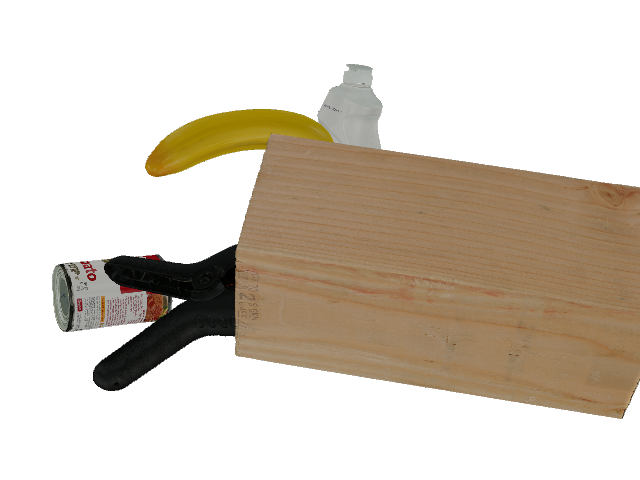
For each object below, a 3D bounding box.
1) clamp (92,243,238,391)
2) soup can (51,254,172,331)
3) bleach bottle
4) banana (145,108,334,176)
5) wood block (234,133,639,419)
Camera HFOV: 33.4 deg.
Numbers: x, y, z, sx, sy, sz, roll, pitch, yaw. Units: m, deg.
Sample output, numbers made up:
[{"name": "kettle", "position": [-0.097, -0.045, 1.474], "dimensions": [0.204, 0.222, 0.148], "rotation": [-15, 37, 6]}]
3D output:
[{"name": "clamp", "position": [-0.081, 0.047, 0.737], "dimensions": [0.172, 0.120, 0.039], "rotation": [-10, -42, 15]}, {"name": "soup can", "position": [-0.205, 0.052, 1.047], "dimensions": [0.102, 0.068, 0.069], "rotation": [-5, 2, -28]}, {"name": "bleach bottle", "position": [0.029, -0.063, 1.162], "dimensions": [0.067, 0.251, 0.103], "rotation": [-6, 23, -39]}, {"name": "banana", "position": [-0.067, -0.090, 0.974], "dimensions": [0.197, 0.070, 0.037], "rotation": [-3, -42, -23]}, {"name": "wood block", "position": [0.065, 0.018, 0.563], "dimensions": [0.206, 0.090, 0.090], "rotation": [9, -43, 4]}]
